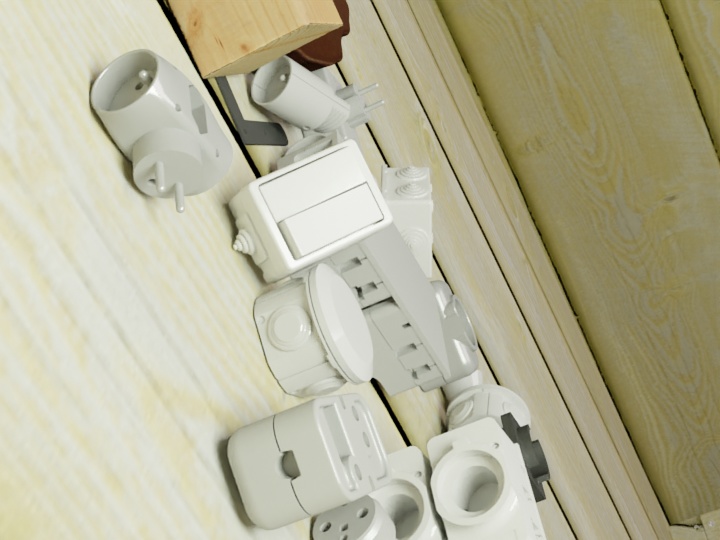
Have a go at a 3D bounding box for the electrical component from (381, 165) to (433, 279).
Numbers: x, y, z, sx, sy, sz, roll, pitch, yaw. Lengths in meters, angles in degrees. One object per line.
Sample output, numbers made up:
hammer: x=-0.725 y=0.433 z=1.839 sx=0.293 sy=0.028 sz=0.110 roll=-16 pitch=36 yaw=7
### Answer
electrical component: x=0.046 y=-0.046 z=1.041 sx=0.099 sy=0.048 sz=0.099 roll=-87 pitch=175 yaw=-62

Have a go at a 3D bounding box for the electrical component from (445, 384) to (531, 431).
electrical component: x=0.119 y=0.152 z=1.007 sx=0.080 sy=0.080 sz=0.051 roll=62 pitch=20 yaw=-20

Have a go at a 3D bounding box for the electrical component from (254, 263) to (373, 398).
electrical component: x=-0.028 y=0.040 z=0.685 sx=0.080 sy=0.051 sz=0.080 roll=60 pitch=16 yaw=-28

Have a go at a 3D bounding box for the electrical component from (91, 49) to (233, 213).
electrical component: x=-0.104 y=-0.066 z=0.579 sx=0.077 sy=0.043 sz=0.079 roll=51 pitch=21 yaw=-49

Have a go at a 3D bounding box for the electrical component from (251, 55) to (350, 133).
electrical component: x=-0.043 y=-0.135 z=0.861 sx=0.081 sy=0.043 sz=0.043 roll=26 pitch=40 yaw=-46

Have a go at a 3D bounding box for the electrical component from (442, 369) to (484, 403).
electrical component: x=0.108 y=0.136 z=1.070 sx=0.044 sy=0.044 sz=0.065 roll=43 pitch=32 yaw=-60

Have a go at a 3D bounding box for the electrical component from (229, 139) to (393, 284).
electrical component: x=-0.036 y=-0.035 z=0.687 sx=0.061 sy=0.096 sz=0.061 roll=64 pitch=-22 yaw=0

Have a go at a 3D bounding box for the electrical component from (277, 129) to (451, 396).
electrical component: x=0.000 y=0.000 z=0.835 sx=0.186 sy=0.060 sz=0.105 roll=57 pitch=17 yaw=-37

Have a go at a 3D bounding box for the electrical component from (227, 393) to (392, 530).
electrical component: x=-0.028 y=0.101 z=0.568 sx=0.053 sy=0.059 sz=0.095 roll=70 pitch=14 yaw=10

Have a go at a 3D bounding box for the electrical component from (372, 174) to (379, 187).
electrical component: x=-0.005 y=-0.078 z=0.994 sx=0.035 sy=0.035 sz=0.061 roll=69 pitch=16 yaw=9

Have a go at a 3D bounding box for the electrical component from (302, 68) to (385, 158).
electrical component: x=-0.014 y=-0.146 z=0.980 sx=0.047 sy=0.076 sz=0.083 roll=38 pitch=32 yaw=-63

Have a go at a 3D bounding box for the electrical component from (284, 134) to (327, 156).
electrical component: x=-0.028 y=-0.079 z=0.890 sx=0.077 sy=0.044 sz=0.079 roll=57 pitch=17 yaw=-36

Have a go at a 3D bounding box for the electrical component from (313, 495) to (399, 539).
electrical component: x=0.003 y=0.162 z=0.621 sx=0.055 sy=0.045 sz=0.045 roll=59 pitch=16 yaw=-28

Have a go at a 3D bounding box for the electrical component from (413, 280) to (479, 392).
electrical component: x=0.073 y=0.060 z=1.019 sx=0.095 sy=0.059 sz=0.054 roll=68 pitch=14 yaw=5

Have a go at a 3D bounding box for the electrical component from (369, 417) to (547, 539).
electrical component: x=0.065 y=0.196 z=0.670 sx=0.060 sy=0.105 sz=0.186 roll=51 pitch=21 yaw=-48
